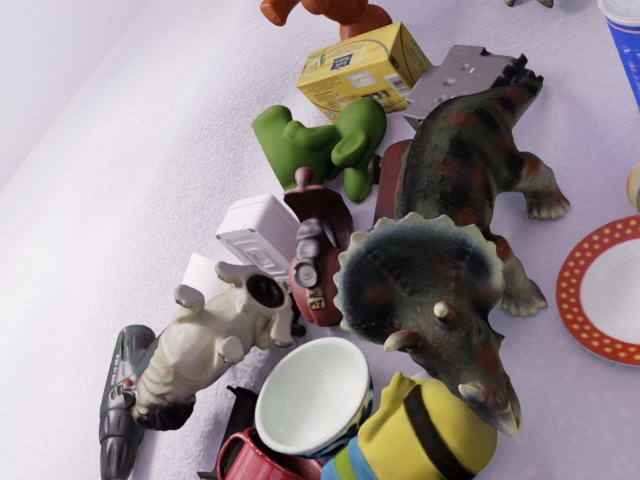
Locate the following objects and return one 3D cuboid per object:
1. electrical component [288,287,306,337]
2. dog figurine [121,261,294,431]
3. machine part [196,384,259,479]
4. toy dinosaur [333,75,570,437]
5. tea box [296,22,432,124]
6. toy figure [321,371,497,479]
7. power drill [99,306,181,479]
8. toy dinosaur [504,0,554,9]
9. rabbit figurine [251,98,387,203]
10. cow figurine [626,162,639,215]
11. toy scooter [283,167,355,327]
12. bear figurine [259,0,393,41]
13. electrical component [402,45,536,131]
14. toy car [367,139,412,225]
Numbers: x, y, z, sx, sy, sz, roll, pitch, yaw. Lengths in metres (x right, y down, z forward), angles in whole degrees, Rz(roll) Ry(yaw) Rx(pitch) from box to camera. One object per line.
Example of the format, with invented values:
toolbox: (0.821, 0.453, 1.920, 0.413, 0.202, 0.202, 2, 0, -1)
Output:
electrical component: (-0.044, 0.087, 0.668, 0.094, 0.021, 0.063, 9, 67, 49)
dog figurine: (-0.127, 0.128, 0.628, 0.121, 0.172, 0.190, 55, 127, 22)
machine part: (-0.099, 0.232, 0.596, 0.084, 0.039, 0.139, -22, 48, 43)
toy dinosaur: (0.125, -0.042, 0.472, 0.131, 0.192, 0.405, -7, 57, 39)
tea box: (0.062, -0.228, 0.756, 0.170, 0.098, 0.068, 1, 62, 43)
toy figure: (0.064, 0.188, 0.439, 0.180, 0.082, 0.089, -45, 50, 1)
power drill: (-0.216, 0.183, 0.725, 0.207, 0.086, 0.232, -45, 36, 19)
toy dinosaur: (0.228, -0.362, 0.594, 0.105, 0.198, 0.472, -44, 15, 14)
rabbit figurine: (0.014, -0.130, 0.715, 0.170, 0.121, 0.159, -29, 45, 4)
cow figurine: (0.320, -0.053, 0.366, 0.195, 0.085, 0.127, -10, 35, 29)
toy scooter: (-0.001, -0.002, 0.603, 0.075, 0.135, 0.184, -8, 52, 17)
bear figurine: (0.029, -0.319, 0.781, 0.120, 0.195, 0.132, 9, 65, 43)
electrical component: (0.167, -0.168, 0.638, 0.115, 0.058, 0.134, -53, 39, -6)
toy car: (0.091, -0.036, 0.610, 0.089, 0.053, 0.202, -10, 49, 27)
